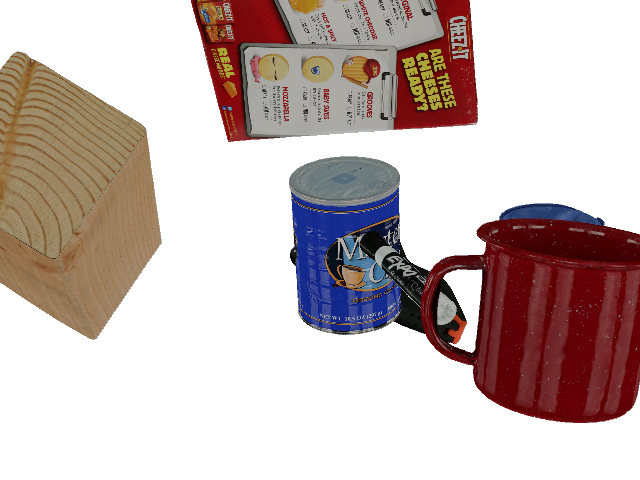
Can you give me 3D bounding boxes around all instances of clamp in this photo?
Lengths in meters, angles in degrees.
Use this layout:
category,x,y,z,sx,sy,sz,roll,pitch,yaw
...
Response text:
category,x,y,z,sx,sy,sz,roll,pitch,yaw
clamp,0.077,0.047,1.228,0.164,0.036,0.210,-18,49,-37

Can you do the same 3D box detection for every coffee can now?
category,x,y,z,sx,sy,sz,roll,pitch,yaw
coffee can,0.025,0.003,1.015,0.103,0.140,0.103,-2,26,1

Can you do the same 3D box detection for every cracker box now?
category,x,y,z,sx,sy,sz,roll,pitch,yaw
cracker box,0.014,-0.169,0.862,0.214,0.164,0.072,-4,42,10

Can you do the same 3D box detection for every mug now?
category,x,y,z,sx,sy,sz,roll,pitch,yaw
mug,0.108,0.038,0.528,0.117,0.081,0.093,4,13,-2

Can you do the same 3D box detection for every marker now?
category,x,y,z,sx,sy,sz,roll,pitch,yaw
marker,0.060,0.024,0.769,0.020,0.020,0.121,0,25,-26

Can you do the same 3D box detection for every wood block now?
category,x,y,z,sx,sy,sz,roll,pitch,yaw
wood block,-0.163,-0.017,0.667,0.090,0.090,0.206,32,-17,4

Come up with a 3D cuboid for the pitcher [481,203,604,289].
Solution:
category,x,y,z,sx,sy,sz,roll,pitch,yaw
pitcher,0.291,0.082,1.416,0.149,0.243,0.145,4,21,12
